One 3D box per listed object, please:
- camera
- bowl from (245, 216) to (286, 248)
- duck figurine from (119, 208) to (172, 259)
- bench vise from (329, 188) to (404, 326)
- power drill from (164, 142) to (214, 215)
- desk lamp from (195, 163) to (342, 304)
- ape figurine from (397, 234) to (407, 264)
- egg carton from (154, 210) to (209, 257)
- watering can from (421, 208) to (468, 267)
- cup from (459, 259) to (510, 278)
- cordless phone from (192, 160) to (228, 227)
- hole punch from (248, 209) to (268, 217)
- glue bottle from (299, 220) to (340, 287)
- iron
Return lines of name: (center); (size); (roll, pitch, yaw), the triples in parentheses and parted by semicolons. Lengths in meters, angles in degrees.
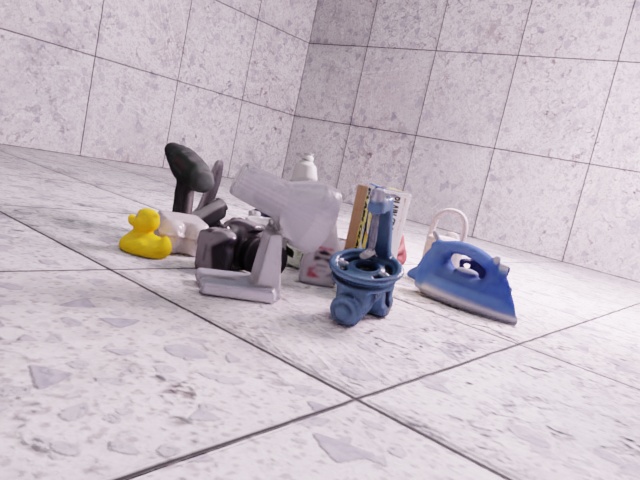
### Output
camera: (-0.139, 0.017, 1.078); (0.136, 0.101, 0.144); (17, 9, 28)
bowl: (-0.103, -0.005, 1.378); (0.167, 0.075, 0.167); (12, 8, -1)
duck figurine: (-0.323, -0.016, 1.074); (0.104, 0.086, 0.078); (15, 9, 21)
bench vise: (0.082, 0.021, 0.953); (0.121, 0.220, 0.207); (13, 8, 5)
power drill: (-0.318, -0.110, 1.304); (0.076, 0.208, 0.228); (6, 10, -38)
desk lamp: (-0.082, -0.010, 0.941); (0.204, 0.213, 0.117); (9, 8, -21)
ape figurine: (0.211, 0.023, 1.608); (0.076, 0.092, 0.078); (12, 8, 1)
egg carton: (-0.288, -0.015, 1.181); (0.107, 0.069, 0.150); (8, 9, -27)
watering can: (0.316, 0.014, 1.458); (0.101, 0.194, 0.173); (12, 8, 0)
cup: (0.377, 0.095, 1.343); (0.117, 0.095, 0.091); (12, 8, -1)
cordless phone: (-0.282, -0.116, 1.487); (0.094, 0.185, 0.147); (9, 9, -22)
hole punch: (-0.160, -0.078, 1.744); (0.100, 0.091, 0.109); (16, 9, 26)
glue bottle: (0.010, 0.004, 1.132); (0.078, 0.173, 0.037); (10, 8, -13)
iron: (0.322, 0.074, 1.234); (0.257, 0.141, 0.119); (19, 11, 42)
